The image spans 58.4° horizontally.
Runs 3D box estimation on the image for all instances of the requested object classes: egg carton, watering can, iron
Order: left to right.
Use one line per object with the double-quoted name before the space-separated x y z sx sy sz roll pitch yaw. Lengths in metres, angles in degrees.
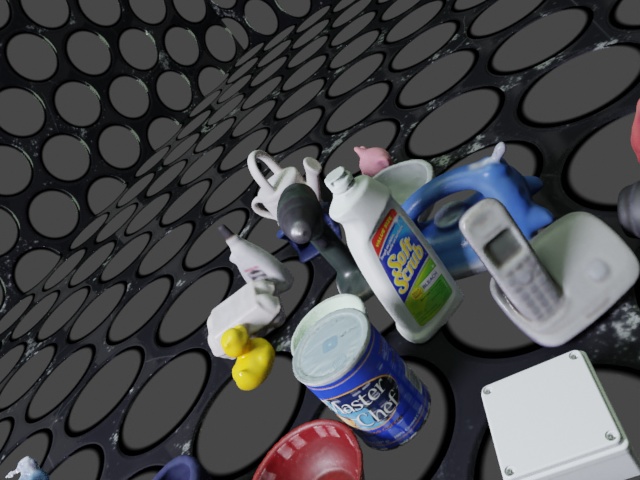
"egg carton" -0.131 0.139 1.002 0.150 0.069 0.107 -37 27 6
"watering can" -0.070 -0.107 1.155 0.173 0.194 0.100 -36 28 8
"iron" 0.175 -0.029 0.792 0.257 0.142 0.118 -26 30 25

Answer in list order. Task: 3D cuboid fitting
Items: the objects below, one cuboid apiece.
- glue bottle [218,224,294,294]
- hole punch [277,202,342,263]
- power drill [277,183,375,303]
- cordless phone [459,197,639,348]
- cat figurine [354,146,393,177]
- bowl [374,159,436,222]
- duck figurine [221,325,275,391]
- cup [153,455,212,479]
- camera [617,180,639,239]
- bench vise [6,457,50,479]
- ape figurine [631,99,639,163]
"glue bottle" -0.126 0.034 1.038 0.078 0.173 0.037 -24 32 28
"hole punch" -0.023 -0.027 1.091 0.108 0.091 0.101 -32 28 15
"power drill" 0.008 0.003 0.878 0.075 0.209 0.229 -37 27 6
"cordless phone" 0.238 0.010 0.607 0.147 0.185 0.094 -41 27 -2
"cat figurine" 0.104 -0.139 1.070 0.067 0.118 0.127 -35 28 9
"bowl" 0.131 -0.054 0.957 0.167 0.075 0.167 -30 29 19
"duck figurine" -0.124 0.180 0.913 0.077 0.086 0.104 -31 29 18
"cup" -0.162 0.343 0.710 0.091 0.095 0.118 -20 33 34
"camera" 0.393 -0.055 0.601 0.136 0.101 0.143 -7 42 47
"bench vise" -0.310 0.380 0.702 0.121 0.220 0.207 -26 31 26
"ape figurine" 0.416 -0.139 0.707 0.078 0.092 0.076 -35 28 9
